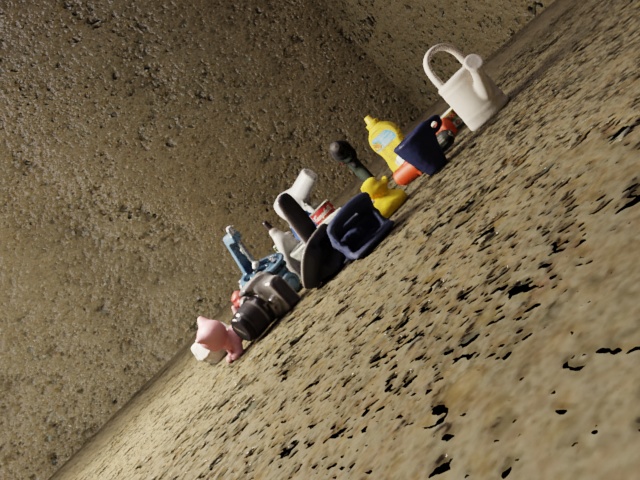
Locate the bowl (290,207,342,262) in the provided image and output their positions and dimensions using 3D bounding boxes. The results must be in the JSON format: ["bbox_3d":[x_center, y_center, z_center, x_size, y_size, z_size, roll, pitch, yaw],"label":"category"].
[{"bbox_3d":[0.012,0.005,1.351,0.167,0.075,0.167,-43,4,5],"label":"bowl"}]

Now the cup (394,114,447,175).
[{"bbox_3d":[0.223,-0.190,1.177,0.118,0.095,0.091,-44,5,-2],"label":"cup"}]

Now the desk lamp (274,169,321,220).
[{"bbox_3d":[-0.020,-0.114,1.854,0.203,0.213,0.118,-41,5,31],"label":"desk lamp"}]

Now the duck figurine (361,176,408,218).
[{"bbox_3d":[0.120,-0.088,1.189,0.105,0.086,0.077,-45,5,-20],"label":"duck figurine"}]

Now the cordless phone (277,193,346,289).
[{"bbox_3d":[-0.035,-0.004,1.138,0.094,0.185,0.148,-41,5,23],"label":"cordless phone"}]

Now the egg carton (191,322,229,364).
[{"bbox_3d":[-0.265,0.262,1.437,0.107,0.069,0.150,-45,5,-23],"label":"egg carton"}]

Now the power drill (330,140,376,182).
[{"bbox_3d":[0.116,-0.234,1.818,0.075,0.208,0.229,-42,5,10],"label":"power drill"}]

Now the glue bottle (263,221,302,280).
[{"bbox_3d":[-0.080,0.016,1.433,0.078,0.173,0.037,-45,5,-21],"label":"glue bottle"}]

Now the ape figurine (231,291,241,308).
[{"bbox_3d":[-0.198,0.174,1.519,0.076,0.092,0.077,-46,5,-28],"label":"ape figurine"}]

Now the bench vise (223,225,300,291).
[{"bbox_3d":[-0.170,0.075,1.370,0.207,0.220,0.122,-40,6,39],"label":"bench vise"}]

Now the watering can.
[{"bbox_3d":[0.305,-0.340,1.217,0.101,0.194,0.172,-46,5,-30],"label":"watering can"}]

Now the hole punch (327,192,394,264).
[{"bbox_3d":[0.064,-0.023,1.044,0.109,0.091,0.101,-44,5,-10],"label":"hole punch"}]

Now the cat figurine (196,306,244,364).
[{"bbox_3d":[-0.202,0.194,1.205,0.128,0.118,0.067,-46,6,-32],"label":"cat figurine"}]

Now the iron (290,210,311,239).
[{"bbox_3d":[-0.044,-0.026,1.711,0.119,0.141,0.258,-45,5,-16],"label":"iron"}]

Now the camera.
[{"bbox_3d":[-0.135,0.142,1.202,0.137,0.101,0.143,-46,5,-33],"label":"camera"}]
